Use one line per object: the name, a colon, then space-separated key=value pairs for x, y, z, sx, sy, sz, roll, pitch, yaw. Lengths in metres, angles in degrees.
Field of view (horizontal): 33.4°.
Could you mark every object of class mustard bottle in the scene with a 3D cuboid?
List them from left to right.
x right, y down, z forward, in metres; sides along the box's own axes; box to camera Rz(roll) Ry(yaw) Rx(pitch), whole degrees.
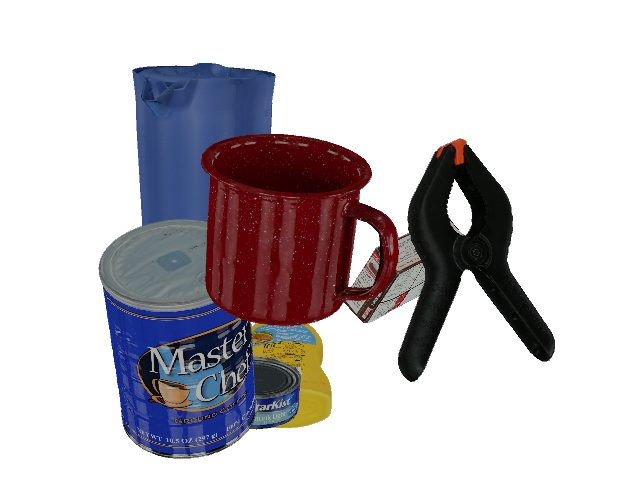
mustard bottle: x=-0.044 y=0.137 z=1.240 sx=0.096 sy=0.058 sz=0.191 roll=-3 pitch=30 yaw=-5

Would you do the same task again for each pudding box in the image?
pudding box: x=0.087 y=0.030 z=1.091 sx=0.113 sy=0.039 sz=0.090 roll=-25 pitch=-25 yaw=-41

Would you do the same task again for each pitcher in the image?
pitcher: x=-0.107 y=-0.049 z=1.032 sx=0.149 sy=0.243 sz=0.145 roll=-2 pitch=15 yaw=-16

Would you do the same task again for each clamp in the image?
clamp: x=0.095 y=0.017 z=0.755 sx=0.120 sy=0.171 sz=0.039 roll=-15 pitch=-3 yaw=-26

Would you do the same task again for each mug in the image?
mug: x=-0.011 y=-0.003 z=0.588 sx=0.117 sy=0.081 sz=0.093 roll=16 pitch=27 yaw=22

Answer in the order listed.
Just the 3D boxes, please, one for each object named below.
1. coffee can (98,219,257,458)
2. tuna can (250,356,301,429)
coffee can: x=-0.099 y=0.070 z=0.768 sx=0.103 sy=0.140 sz=0.103 roll=-1 pitch=34 yaw=0
tuna can: x=-0.061 y=0.136 z=0.954 sx=0.086 sy=0.034 sz=0.086 roll=3 pitch=16 yaw=-1
